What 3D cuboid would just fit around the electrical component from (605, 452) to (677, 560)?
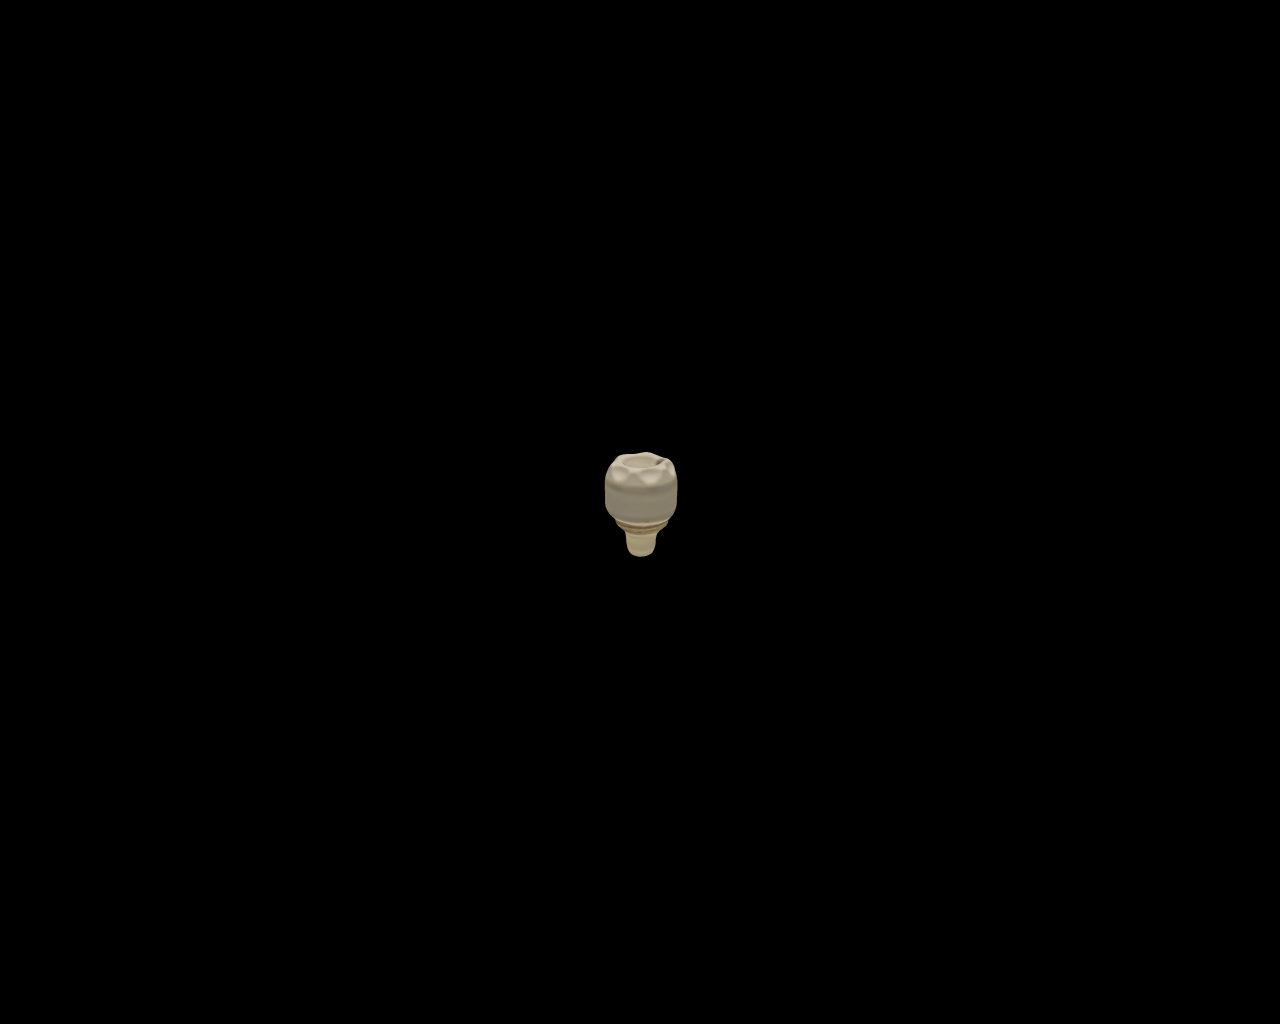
[{"bbox_3d":[0.001,-0.003,0.650,0.043,0.062,0.043,0,21,0],"label":"electrical component"}]
